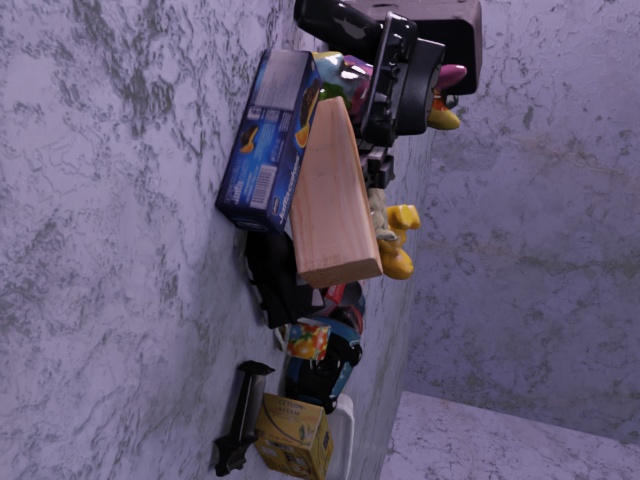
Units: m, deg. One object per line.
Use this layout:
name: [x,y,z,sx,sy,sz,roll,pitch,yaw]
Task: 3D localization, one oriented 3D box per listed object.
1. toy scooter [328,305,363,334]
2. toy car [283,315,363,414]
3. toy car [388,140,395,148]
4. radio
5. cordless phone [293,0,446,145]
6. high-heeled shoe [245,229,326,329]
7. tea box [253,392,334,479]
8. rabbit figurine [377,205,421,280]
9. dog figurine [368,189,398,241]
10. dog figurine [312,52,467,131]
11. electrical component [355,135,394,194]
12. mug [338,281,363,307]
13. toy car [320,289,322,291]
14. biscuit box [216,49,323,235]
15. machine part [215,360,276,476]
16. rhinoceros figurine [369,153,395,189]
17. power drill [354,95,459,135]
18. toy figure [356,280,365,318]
toy scooter: [0.052,0.207,1.134,0.135,0.075,0.183,-39,139,-68]
toy car: [0.002,0.211,0.909,0.103,0.109,0.161,114,-4,-84]
toy car: [0.104,-0.213,1.067,0.202,0.074,0.056,-32,130,-70]
radio: [0.129,-0.295,0.826,0.131,0.230,0.073,73,30,-49]
cordless phone: [0.043,-0.197,0.614,0.184,0.089,0.146,13,91,-35]
high-heeled shoe: [-0.054,0.039,0.715,0.248,0.086,0.145,116,-46,-85]
tea box: [-0.039,0.305,0.818,0.169,0.098,0.068,82,24,-52]
rabbit figurine: [0.157,0.011,1.242,0.122,0.162,0.173,-21,97,-75]
dog figurine: [0.084,-0.090,1.065,0.172,0.121,0.190,8,78,-78]
dog figurine: [0.087,-0.202,0.746,0.191,0.219,0.108,-37,131,-69]
electrical component: [0.037,-0.108,0.777,0.115,0.134,0.058,-57,152,-51]
mug: [0.042,0.052,1.013,0.107,0.081,0.109,-79,165,-55]
toy car: [-0.002,-0.003,0.852,0.089,0.053,0.202,-48,148,-72]
biscuit box: [-0.051,-0.109,0.594,0.062,0.059,0.202,58,44,-67]
machine part: [-0.096,0.223,0.679,0.084,0.039,0.139,42,60,-65]
rhinoceros figurine: [0.072,-0.123,0.952,0.190,0.112,0.073,-27,97,-56]
power drill: [0.112,-0.249,0.942,0.207,0.232,0.085,-94,164,-58]
toy figure: [0.069,0.108,1.168,0.064,0.058,0.154,-66,155,-61]
